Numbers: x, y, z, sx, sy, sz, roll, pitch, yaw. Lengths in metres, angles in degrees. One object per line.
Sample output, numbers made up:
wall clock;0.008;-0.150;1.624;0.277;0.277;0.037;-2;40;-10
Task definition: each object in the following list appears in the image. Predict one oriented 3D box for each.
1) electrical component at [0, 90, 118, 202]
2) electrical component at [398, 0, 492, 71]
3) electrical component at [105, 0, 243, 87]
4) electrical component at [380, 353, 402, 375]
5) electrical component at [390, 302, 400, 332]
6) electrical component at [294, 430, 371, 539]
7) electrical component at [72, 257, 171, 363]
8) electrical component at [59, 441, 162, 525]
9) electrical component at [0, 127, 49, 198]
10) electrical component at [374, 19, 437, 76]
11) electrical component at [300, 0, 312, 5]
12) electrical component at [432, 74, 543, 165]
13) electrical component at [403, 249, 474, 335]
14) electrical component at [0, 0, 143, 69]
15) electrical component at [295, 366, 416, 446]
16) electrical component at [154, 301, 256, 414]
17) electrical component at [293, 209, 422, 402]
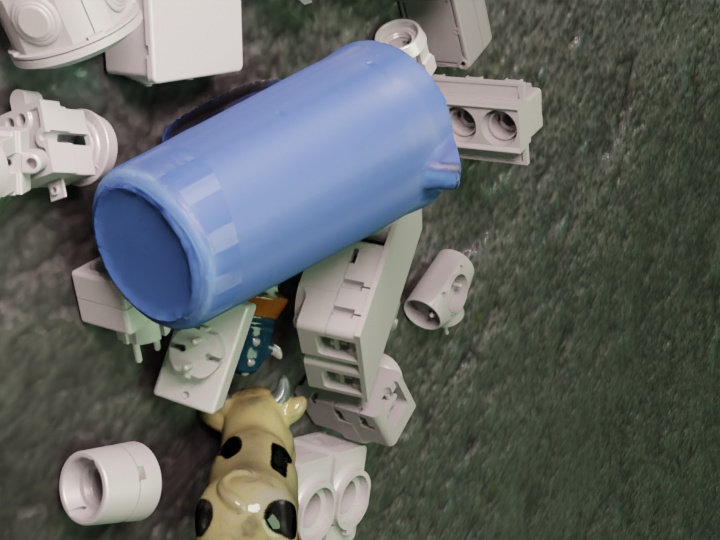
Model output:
electrical component;-0.183;-0.075;0.656;0.055;0.048;0.066;-5;82;-58
electrical component;0.083;-0.233;1.006;0.061;0.062;0.096;-53;140;-35
electrical component;-0.125;-0.174;0.714;0.100;0.048;0.099;-24;119;-52
electrical component;0.012;0.107;1.026;0.046;0.040;0.040;-35;128;-41
electrical component;0.017;0.026;1.006;0.048;0.048;0.062;50;52;-51
electrical component;-0.051;0.247;0.953;0.105;0.060;0.186;-3;102;-57
electrical component;-0.152;0.026;0.739;0.066;0.047;0.076;-36;128;-47
electrical component;-0.173;0.147;0.740;0.047;0.055;0.055;5;96;-54
electrical component;-0.214;-0.058;0.597;0.055;0.066;0.048;-88;180;-76
electrical component;0.039;-0.191;0.968;0.066;0.048;0.055;-59;150;-28
electrical component;-0.035;-0.282;0.763;0.089;0.062;0.150;30;54;-56
electrical component;0.106;-0.147;1.013;0.063;0.121;0.078;-42;133;-46
electrical component;0.086;0.033;1.112;0.077;0.044;0.079;-54;140;-34
electrical component;-0.171;-0.153;0.623;0.080;0.080;0.051;-47;131;-39
electrical component;-0.003;0.117;0.959;0.050;0.089;0.055;-58;142;-29
electrical component;-0.115;0.058;0.772;0.076;0.047;0.083;-7;116;-87
electrical component;0.000;0.000;0.907;0.105;0.060;0.186;84;21;-55
